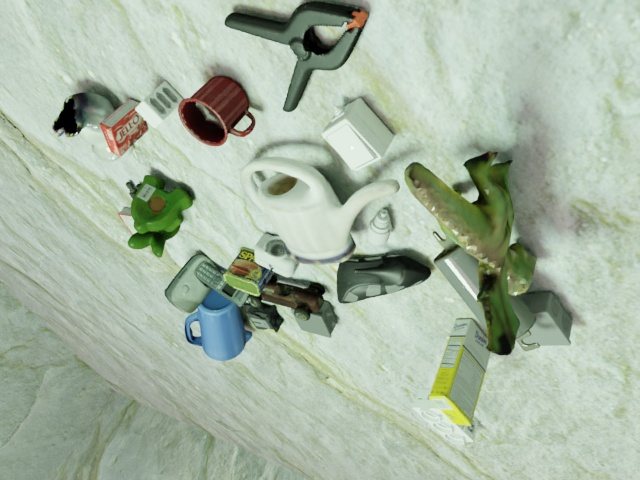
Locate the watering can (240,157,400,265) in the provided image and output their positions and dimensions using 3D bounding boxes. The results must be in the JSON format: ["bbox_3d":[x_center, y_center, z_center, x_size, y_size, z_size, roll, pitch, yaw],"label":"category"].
[{"bbox_3d":[0.003,-0.045,0.886,0.349,0.106,0.219,14,143,38],"label":"watering can"}]

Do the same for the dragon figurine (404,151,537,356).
[{"bbox_3d":[0.211,0.025,0.654,0.121,0.412,0.244,-21,83,32],"label":"dragon figurine"}]

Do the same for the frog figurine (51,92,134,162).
[{"bbox_3d":[-0.443,-0.228,1.053,0.136,0.124,0.158,-10,165,34],"label":"frog figurine"}]
